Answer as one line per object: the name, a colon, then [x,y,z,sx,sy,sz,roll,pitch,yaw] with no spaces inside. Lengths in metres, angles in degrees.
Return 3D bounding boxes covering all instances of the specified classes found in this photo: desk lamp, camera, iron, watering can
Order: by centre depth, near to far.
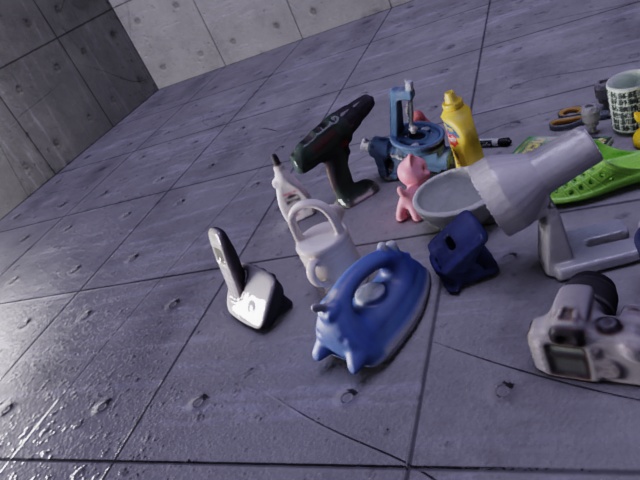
camera: [0.346,0.096,0.719,0.142,0.101,0.137,0,38,37]
desk lamp: [0.342,-0.052,0.846,0.203,0.214,0.118,-17,31,15]
iron: [0.084,0.081,0.904,0.118,0.142,0.259,8,43,44]
watering can: [0.007,0.004,1.033,0.101,0.194,0.172,-21,30,8]

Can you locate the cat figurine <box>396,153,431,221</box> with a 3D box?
cat figurine: [0.187,-0.118,1.170,0.067,0.118,0.128,-2,37,35]

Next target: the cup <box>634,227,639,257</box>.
cup: [0.465,0.034,0.734,0.091,0.095,0.117,-19,30,11]

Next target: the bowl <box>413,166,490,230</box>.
bowl: [0.262,-0.066,1.071,0.167,0.075,0.167,-19,30,12]

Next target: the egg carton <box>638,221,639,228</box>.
egg carton: [0.540,-0.040,0.821,0.150,0.069,0.107,-37,31,-20]

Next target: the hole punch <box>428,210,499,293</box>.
hole punch: [0.229,0.017,0.947,0.101,0.091,0.108,-23,29,5]

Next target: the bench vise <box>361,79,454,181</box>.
bench vise: [0.173,-0.236,1.265,0.207,0.220,0.121,-14,32,21]

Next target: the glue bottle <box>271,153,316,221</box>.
glue bottle: [-0.075,-0.124,1.324,0.078,0.173,0.037,-24,29,3]

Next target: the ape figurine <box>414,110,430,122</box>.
ape figurine: [0.245,-0.273,1.402,0.076,0.092,0.077,-36,31,-18]

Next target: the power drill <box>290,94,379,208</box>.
power drill: [0.054,-0.189,1.293,0.230,0.209,0.075,-32,30,-10]

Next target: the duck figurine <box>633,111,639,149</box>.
duck figurine: [0.617,-0.216,1.028,0.104,0.086,0.078,-4,36,33]

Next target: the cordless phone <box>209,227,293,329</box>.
cordless phone: [-0.143,0.066,1.060,0.094,0.185,0.147,-41,33,-25]
